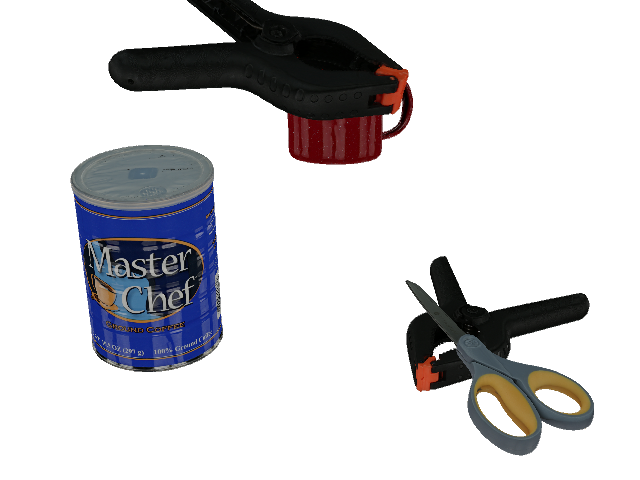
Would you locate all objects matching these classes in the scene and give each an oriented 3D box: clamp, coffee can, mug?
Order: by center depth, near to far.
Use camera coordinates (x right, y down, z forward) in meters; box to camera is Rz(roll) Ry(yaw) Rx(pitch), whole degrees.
[{"bbox_3d":[-0.037,-0.107,0.636,0.171,0.120,0.039,22,-37,13],"label":"clamp"},{"bbox_3d":[-0.127,0.012,0.800,0.103,0.140,0.103,-1,27,0],"label":"coffee can"},{"bbox_3d":[0.024,-0.113,0.923,0.117,0.081,0.093,-6,16,-18],"label":"mug"},{"bbox_3d":[0.134,0.076,0.998,0.165,0.036,0.209,19,32,34],"label":"clamp"}]

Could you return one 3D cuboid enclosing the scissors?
[{"bbox_3d":[0.131,0.083,0.781,0.096,0.016,0.202,-1,31,-10],"label":"scissors"}]
